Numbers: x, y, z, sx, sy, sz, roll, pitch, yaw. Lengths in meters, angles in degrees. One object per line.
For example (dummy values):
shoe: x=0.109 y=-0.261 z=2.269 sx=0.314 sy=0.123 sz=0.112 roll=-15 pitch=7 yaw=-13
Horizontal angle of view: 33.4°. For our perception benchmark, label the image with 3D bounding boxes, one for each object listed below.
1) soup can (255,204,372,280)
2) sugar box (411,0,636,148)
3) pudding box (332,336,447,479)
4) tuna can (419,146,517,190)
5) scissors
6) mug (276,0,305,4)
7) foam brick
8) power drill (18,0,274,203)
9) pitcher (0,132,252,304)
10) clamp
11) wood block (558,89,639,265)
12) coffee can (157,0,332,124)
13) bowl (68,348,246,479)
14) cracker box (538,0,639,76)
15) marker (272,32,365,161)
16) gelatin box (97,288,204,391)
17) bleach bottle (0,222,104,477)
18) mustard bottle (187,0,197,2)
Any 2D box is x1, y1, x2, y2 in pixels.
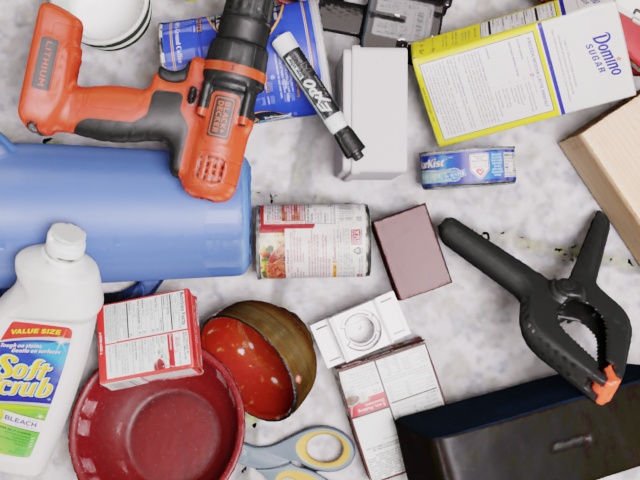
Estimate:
soup can: x=-0.006 y=0.001 z=0.963 sx=0.102 sy=0.068 sz=0.068 roll=-1 pitch=89 yaw=-1
sugar box: x=0.175 y=-0.149 z=0.926 sx=0.176 sy=0.048 sz=0.093 roll=-15 pitch=122 yaw=13
pudding box: x=0.070 y=0.155 z=0.976 sx=0.090 sy=0.039 sz=0.113 roll=-18 pitch=92 yaw=-3
tuna can: x=0.132 y=-0.064 z=0.955 sx=0.086 sy=0.086 sz=0.034 roll=-4 pitch=92 yaw=0
scissors: x=-0.055 y=0.184 z=0.985 sx=0.202 sy=0.016 sz=0.096 roll=33 pitch=93 yaw=3
mug: x=-0.010 y=-0.266 z=0.960 sx=0.081 sy=0.093 sz=0.117 roll=20 pitch=106 yaw=-5
foam brick: x=0.083 y=0.011 z=0.971 sx=0.051 sy=0.053 sz=0.078 roll=-19 pitch=90 yaw=-1
power drill: x=-0.138 y=-0.136 z=0.866 sx=0.187 sy=0.057 sz=0.184 roll=12 pitch=86 yaw=1
pitcher: x=-0.182 y=-0.013 z=0.942 sx=0.242 sy=0.149 sz=0.145 roll=0 pitch=74 yaw=-3
clamp: x=0.195 y=0.048 z=0.907 sx=0.164 sy=0.210 sz=0.036 roll=1 pitch=134 yaw=-9
wood block: x=0.315 y=-0.030 z=0.954 sx=0.091 sy=0.090 sz=0.206 roll=-34 pitch=90 yaw=-1
coffee can: x=-0.065 y=-0.152 z=0.947 sx=0.140 sy=0.103 sz=0.103 roll=-9 pitch=89 yaw=0
bowl: x=-0.139 y=0.172 z=0.953 sx=0.162 sy=0.055 sz=0.162 roll=-4 pitch=70 yaw=10
cracker box: x=0.291 y=-0.278 z=0.951 sx=0.164 sy=0.072 sz=0.213 roll=38 pitch=90 yaw=-15
marker: x=0.000 y=-0.117 z=0.881 sx=0.020 sy=0.020 sz=0.121 roll=-33 pitch=86 yaw=-1
gelatin box: x=-0.150 y=0.088 z=0.939 sx=0.089 sy=0.030 sz=0.073 roll=-11 pitch=67 yaw=8
bleach bottle: x=-0.247 y=0.088 z=0.901 sx=0.102 sy=0.068 sz=0.251 roll=20 pitch=122 yaw=-6
mustard bottle: x=-0.147 y=-0.303 z=0.915 sx=0.191 sy=0.058 sz=0.096 roll=44 pitch=97 yaw=-4
